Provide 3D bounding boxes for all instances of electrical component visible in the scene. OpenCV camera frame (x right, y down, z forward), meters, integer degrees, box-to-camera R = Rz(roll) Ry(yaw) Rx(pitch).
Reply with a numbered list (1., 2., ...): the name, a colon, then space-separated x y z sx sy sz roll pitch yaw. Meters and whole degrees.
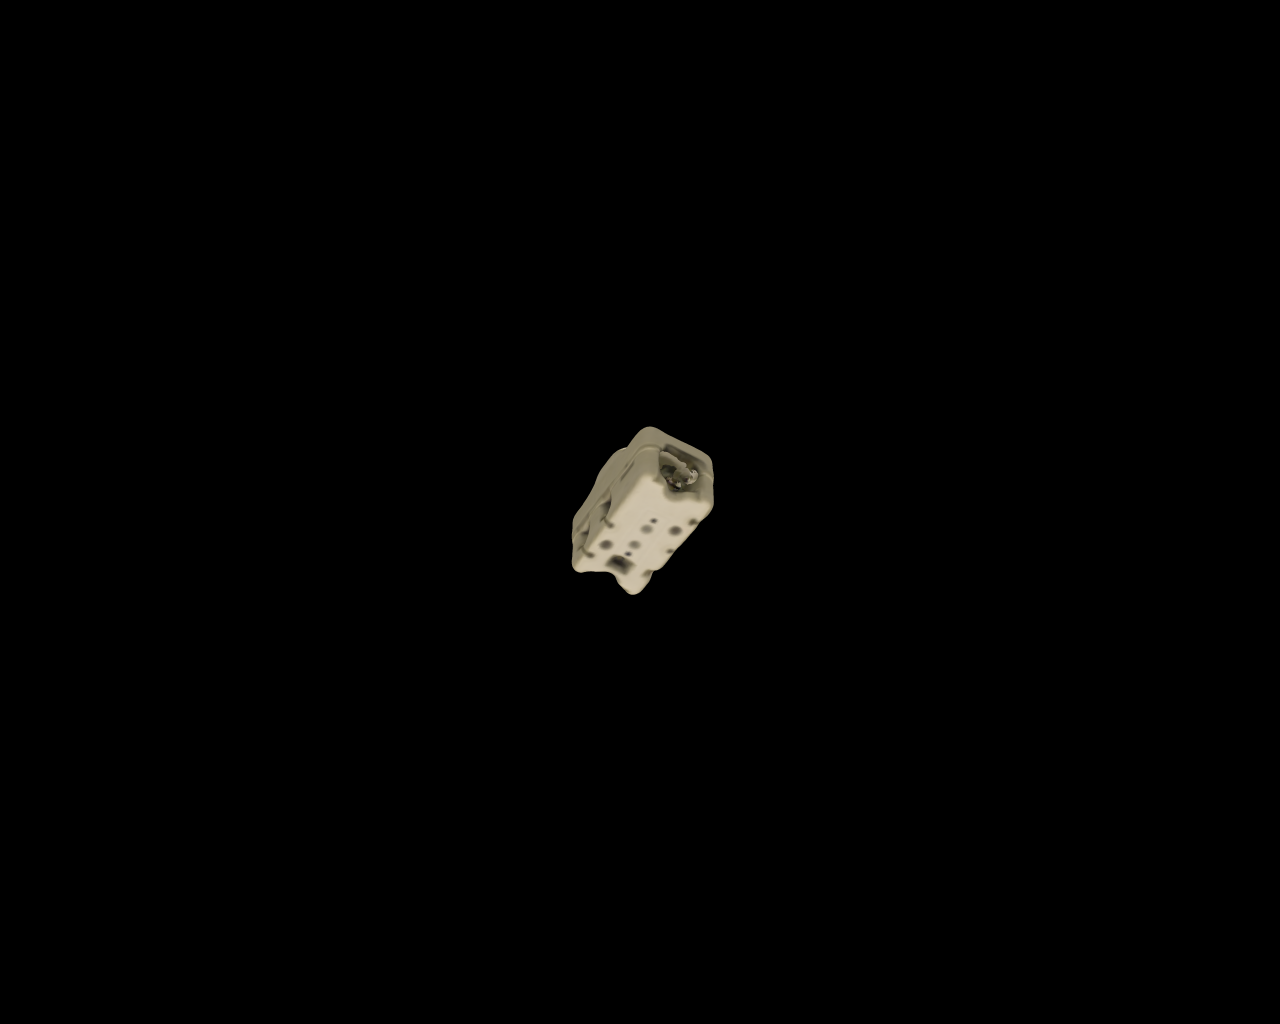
1. electrical component: 0.001 -0.003 0.650 0.050 0.056 0.089 25 -54 -20
